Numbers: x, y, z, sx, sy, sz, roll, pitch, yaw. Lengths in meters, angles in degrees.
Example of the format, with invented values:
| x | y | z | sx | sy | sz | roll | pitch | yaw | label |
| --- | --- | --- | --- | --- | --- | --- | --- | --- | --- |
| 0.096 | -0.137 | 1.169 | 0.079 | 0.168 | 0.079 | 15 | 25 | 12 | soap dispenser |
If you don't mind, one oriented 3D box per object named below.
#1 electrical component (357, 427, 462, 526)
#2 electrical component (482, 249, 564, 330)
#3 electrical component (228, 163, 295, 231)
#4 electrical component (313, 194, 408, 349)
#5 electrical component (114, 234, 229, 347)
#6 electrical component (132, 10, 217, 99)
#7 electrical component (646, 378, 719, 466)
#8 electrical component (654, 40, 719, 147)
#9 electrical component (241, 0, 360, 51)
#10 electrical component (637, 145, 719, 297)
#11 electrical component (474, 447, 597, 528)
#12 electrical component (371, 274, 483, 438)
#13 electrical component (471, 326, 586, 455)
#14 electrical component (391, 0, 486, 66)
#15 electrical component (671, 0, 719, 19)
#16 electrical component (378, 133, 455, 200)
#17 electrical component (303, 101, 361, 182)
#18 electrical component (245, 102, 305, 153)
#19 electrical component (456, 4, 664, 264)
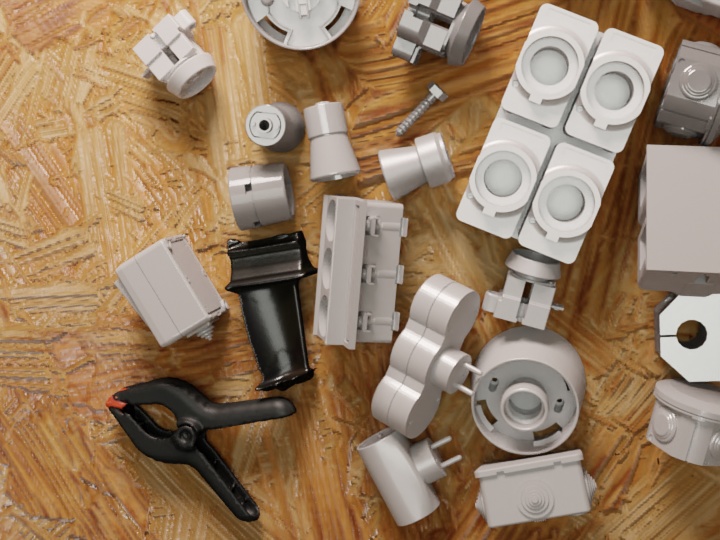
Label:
| x | y | z | sx | sy | sz | roll | pitch | yaw | label |
| --- | --- | --- | --- | --- | --- | --- | --- | --- | --- |
| 0.049 | 0.171 | 0.939 | 0.079 | 0.043 | 0.077 | -28 | 92 | 10 | electrical component |
| 0.142 | 0.014 | 0.909 | 0.066 | 0.048 | 0.055 | 15 | 105 | 6 | electrical component |
| -0.084 | -0.065 | 0.928 | 0.047 | 0.055 | 0.055 | -9 | 95 | 5 | electrical component |
| 0.000 | 0.000 | 0.913 | 0.063 | 0.079 | 0.121 | 3 | 97 | -17 | electrical component |
| -0.164 | 0.025 | 0.944 | 0.061 | 0.062 | 0.096 | -31 | 91 | 10 | electrical component |
| -0.157 | -0.182 | 0.930 | 0.066 | 0.048 | 0.055 | -41 | 82 | 10 | electrical component |
| 0.278 | 0.124 | 0.885 | 0.080 | 0.080 | 0.051 | 13 | 103 | 6 | electrical component |
| 0.270 | -0.142 | 0.857 | 0.051 | 0.080 | 0.080 | 18 | 98 | 10 | electrical component |
| -0.049 | -0.233 | 0.896 | 0.099 | 0.064 | 0.099 | -1 | 103 | -2 | electrical component |
| 0.318 | -0.035 | 0.851 | 0.186 | 0.060 | 0.105 | 3 | 71 | 8 | electrical component |
| 0.146 | 0.182 | 0.900 | 0.100 | 0.100 | 0.048 | -12 | 82 | 9 | electrical component |
| 0.069 | 0.080 | 0.910 | 0.074 | 0.052 | 0.138 | 27 | 100 | 29 | electrical component |
| 0.143 | 0.105 | 0.921 | 0.099 | 0.064 | 0.099 | 4 | 110 | 11 | electrical component |
| 0.068 | -0.203 | 0.890 | 0.057 | 0.058 | 0.078 | 24 | 99 | 8 | electrical component |
| 0.275 | -0.237 | 0.856 | 0.095 | 0.059 | 0.053 | 22 | 99 | 5 | electrical component |
| 0.048 | -0.088 | 0.911 | 0.055 | 0.045 | 0.045 | -18 | 93 | 9 | electrical component |
| -0.026 | -0.111 | 0.921 | 0.044 | 0.044 | 0.065 | -11 | 90 | 9 | electrical component |
| -0.074 | -0.122 | 0.914 | 0.044 | 0.065 | 0.044 | 1 | 96 | 8 | electrical component |
| 0.162 | -0.111 | 0.885 | 0.105 | 0.060 | 0.186 | 22 | 99 | 5 | electrical component |
